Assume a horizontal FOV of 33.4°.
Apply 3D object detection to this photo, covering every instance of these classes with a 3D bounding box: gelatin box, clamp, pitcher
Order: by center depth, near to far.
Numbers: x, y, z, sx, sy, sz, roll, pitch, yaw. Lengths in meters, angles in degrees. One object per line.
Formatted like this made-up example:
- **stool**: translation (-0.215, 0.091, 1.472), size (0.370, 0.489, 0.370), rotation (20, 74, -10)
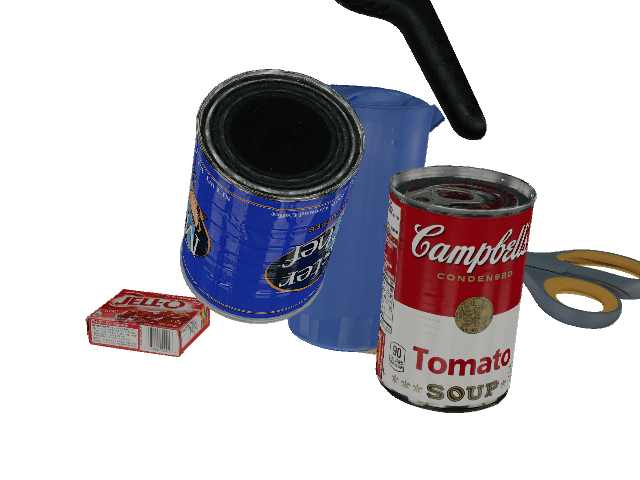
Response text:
- **clamp**: translation (0.063, -0.175, 0.758), size (0.210, 0.164, 0.036), rotation (27, -27, -9)
- **gelatin box**: translation (-0.152, 0.071, 0.950), size (0.089, 0.030, 0.073), rotation (7, 19, 15)
- **pitcher**: translation (0.020, -0.023, 1.007), size (0.149, 0.243, 0.144), rotation (11, 17, 21)

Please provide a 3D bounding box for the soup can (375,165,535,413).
- **soup can**: translation (0.063, 0.022, 0.511), size (0.068, 0.102, 0.068), rotation (3, 20, -1)

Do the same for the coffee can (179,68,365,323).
- **coffee can**: translation (-0.035, -0.025, 0.690), size (0.102, 0.103, 0.140), rotation (0, -35, -12)

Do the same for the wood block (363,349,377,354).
- **wood block**: translation (0.104, 0.084, 1.555), size (0.091, 0.090, 0.205), rotation (6, 21, 14)

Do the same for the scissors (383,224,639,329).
- **scissors**: translation (0.130, 0.023, 0.751), size (0.202, 0.016, 0.096), rotation (7, 30, 17)
